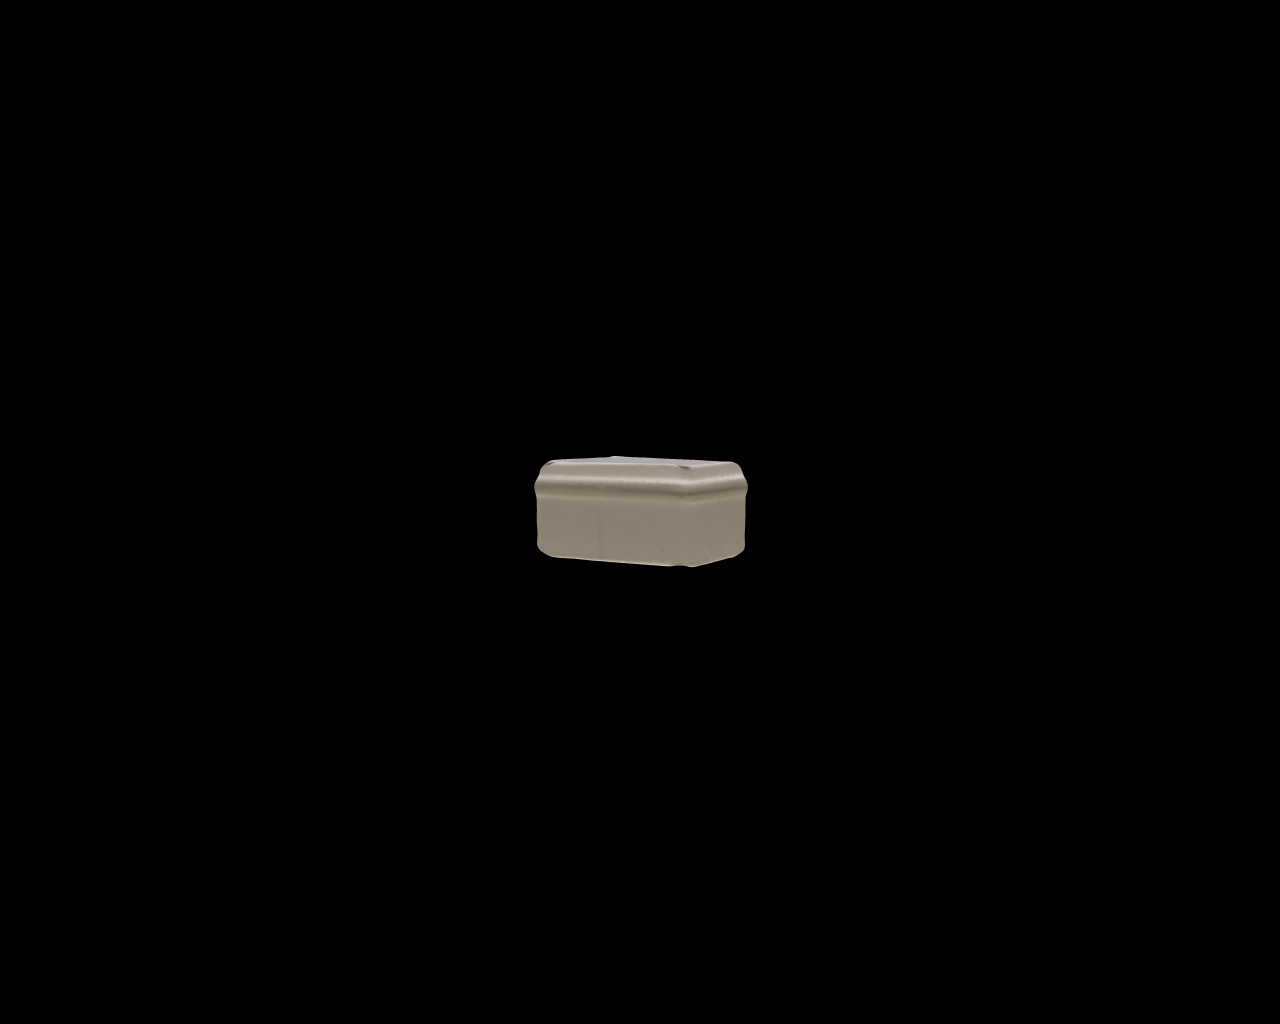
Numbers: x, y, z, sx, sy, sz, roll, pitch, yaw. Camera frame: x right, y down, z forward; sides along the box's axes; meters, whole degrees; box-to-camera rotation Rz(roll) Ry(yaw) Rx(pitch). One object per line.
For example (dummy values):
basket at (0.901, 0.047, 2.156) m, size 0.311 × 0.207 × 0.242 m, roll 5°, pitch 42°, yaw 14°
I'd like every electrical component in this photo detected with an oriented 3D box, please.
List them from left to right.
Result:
electrical component at (0.001, -0.003, 0.650) m, size 0.113 × 0.057 × 0.078 m, roll 4°, pitch 7°, yaw 33°
